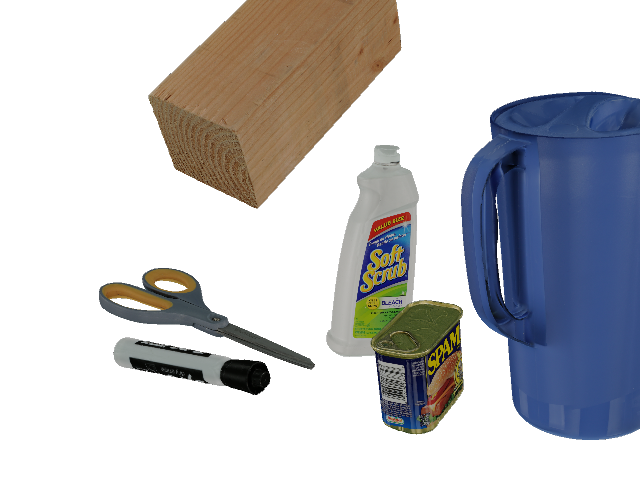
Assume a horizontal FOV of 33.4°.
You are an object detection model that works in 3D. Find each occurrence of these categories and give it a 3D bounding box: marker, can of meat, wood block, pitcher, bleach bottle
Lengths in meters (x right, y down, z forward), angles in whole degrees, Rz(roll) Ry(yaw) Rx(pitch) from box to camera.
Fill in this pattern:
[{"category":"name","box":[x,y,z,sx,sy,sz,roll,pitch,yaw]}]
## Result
[{"category":"marker","box":[-0.077,0.074,0.630,0.121,0.020,0.020,5,3,40]},{"category":"can of meat","box":[0.091,0.114,0.968,0.058,0.084,0.101,7,26,30]},{"category":"wood block","box":[-0.030,-0.137,0.863,0.091,0.205,0.090,26,-29,27]},{"category":"pitcher","box":[0.184,0.020,0.777,0.149,0.243,0.145,0,20,13]},{"category":"bleach bottle","box":[0.065,0.011,1.285,0.102,0.251,0.068,-2,16,-17]}]

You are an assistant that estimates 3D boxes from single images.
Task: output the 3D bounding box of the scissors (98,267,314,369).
[{"category":"scissors","box":[-0.087,0.061,0.899,0.202,0.016,0.096,13,25,13]}]
